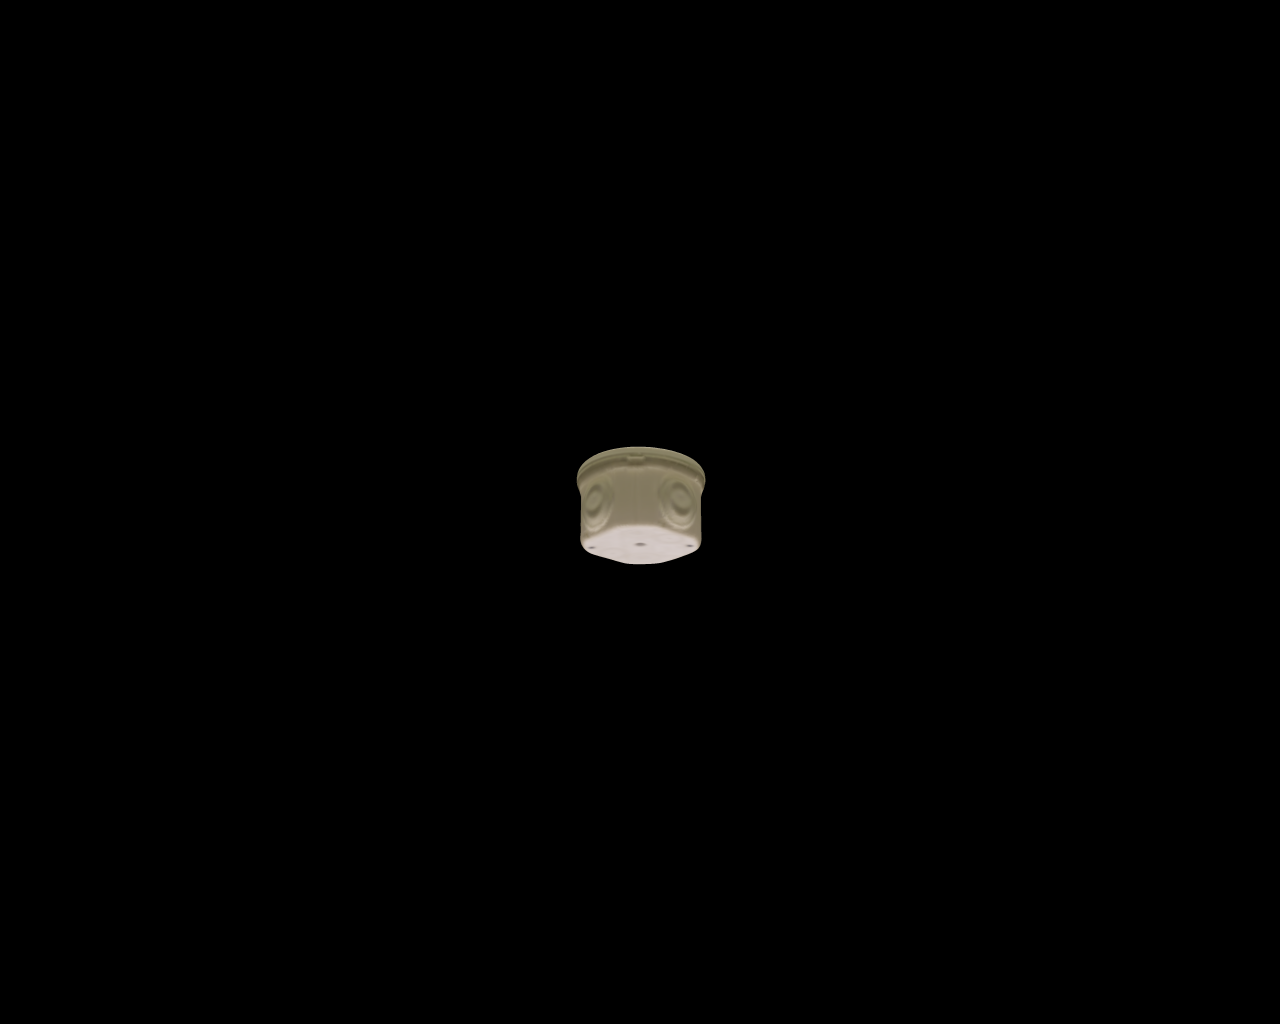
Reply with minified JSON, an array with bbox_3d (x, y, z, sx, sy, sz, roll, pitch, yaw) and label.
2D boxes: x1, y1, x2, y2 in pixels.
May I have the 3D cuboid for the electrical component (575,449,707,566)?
[{"bbox_3d":[0.001,-0.003,0.650,0.080,0.051,0.080,0,-22,0],"label":"electrical component"}]
